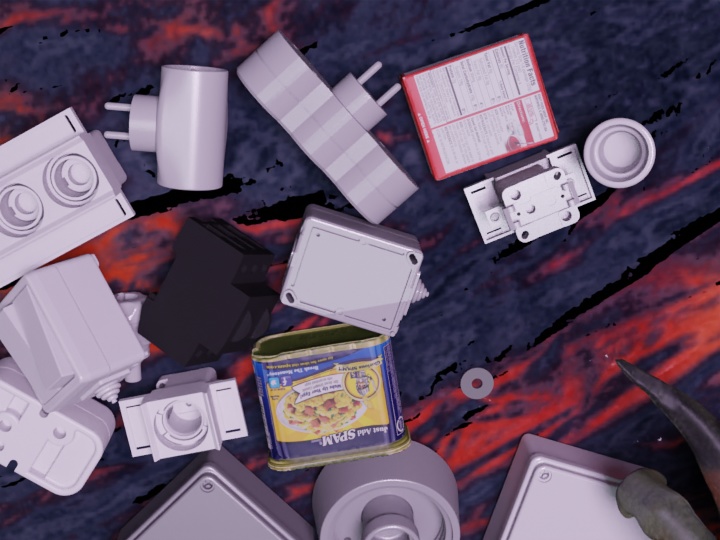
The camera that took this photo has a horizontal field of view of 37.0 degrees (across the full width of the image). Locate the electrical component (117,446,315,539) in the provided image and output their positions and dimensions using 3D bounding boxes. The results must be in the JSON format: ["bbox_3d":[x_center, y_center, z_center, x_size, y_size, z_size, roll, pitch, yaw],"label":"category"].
[{"bbox_3d":[-0.105,0.201,0.777,0.109,0.056,0.109,-44,102,9],"label":"electrical component"}]

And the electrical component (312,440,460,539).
[{"bbox_3d":[0.020,0.181,0.766,0.108,0.060,0.108,-1,113,-3],"label":"electrical component"}]

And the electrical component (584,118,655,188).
[{"bbox_3d":[0.172,-0.079,0.708,0.044,0.065,0.044,3,101,16],"label":"electrical component"}]

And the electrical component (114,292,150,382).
[{"bbox_3d":[-0.160,0.048,0.748,0.035,0.035,0.061,-1,107,-1],"label":"electrical component"}]

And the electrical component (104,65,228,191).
[{"bbox_3d":[-0.128,-0.095,0.706,0.079,0.044,0.077,4,104,-3],"label":"electrical component"}]

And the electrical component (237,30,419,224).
[{"bbox_3d":[-0.008,-0.104,0.703,0.074,0.052,0.138,-41,102,8],"label":"electrical component"}]

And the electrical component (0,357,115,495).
[{"bbox_3d":[-0.223,0.105,0.748,0.095,0.059,0.053,31,101,-9],"label":"electrical component"}]

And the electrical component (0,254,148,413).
[{"bbox_3d":[-0.191,0.048,0.707,0.062,0.061,0.096,-37,80,43],"label":"electrical component"}]

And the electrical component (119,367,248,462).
[{"bbox_3d":[-0.121,0.098,0.746,0.081,0.064,0.042,-10,103,1],"label":"electrical component"}]

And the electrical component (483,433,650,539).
[{"bbox_3d":[0.155,0.188,0.782,0.109,0.056,0.108,17,103,-6],"label":"electrical component"}]

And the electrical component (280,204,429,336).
[{"bbox_3d":[0.000,0.000,0.726,0.096,0.061,0.061,17,103,-6],"label":"electrical component"}]

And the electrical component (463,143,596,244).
[{"bbox_3d":[0.115,-0.048,0.716,0.081,0.063,0.042,-23,105,4],"label":"electrical component"}]

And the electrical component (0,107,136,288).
[{"bbox_3d":[-0.218,-0.045,0.707,0.121,0.063,0.078,-28,103,5],"label":"electrical component"}]
